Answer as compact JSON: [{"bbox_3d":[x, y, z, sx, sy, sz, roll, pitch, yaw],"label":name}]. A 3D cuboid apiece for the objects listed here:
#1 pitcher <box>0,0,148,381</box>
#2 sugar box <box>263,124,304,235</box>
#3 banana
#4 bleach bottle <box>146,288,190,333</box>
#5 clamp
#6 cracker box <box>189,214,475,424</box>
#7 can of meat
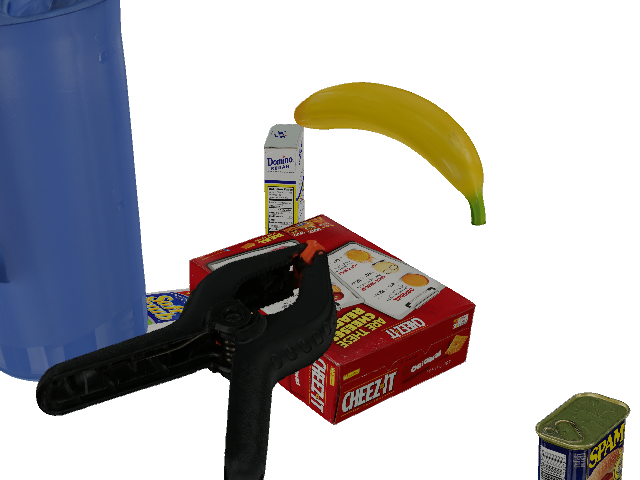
[{"bbox_3d":[-0.182,-0.033,0.659,0.149,0.243,0.145,-10,26,-13],"label":"pitcher"},{"bbox_3d":[-0.043,-0.043,1.276,0.048,0.176,0.093,0,23,4],"label":"sugar box"},{"bbox_3d":[0.055,-0.084,0.824,0.198,0.070,0.037,34,22,33],"label":"banana"},{"bbox_3d":[-0.177,0.093,1.235,0.250,0.068,0.103,-13,32,-32],"label":"bleach bottle"},{"bbox_3d":[-0.038,0.057,0.522,0.120,0.039,0.171,31,47,27],"label":"clamp"},{"bbox_3d":[0.006,0.064,0.973,0.163,0.072,0.214,-20,36,-35],"label":"cracker box"},{"bbox_3d":[0.243,0.202,0.995,0.058,0.084,0.101,14,25,39],"label":"can of meat"}]
